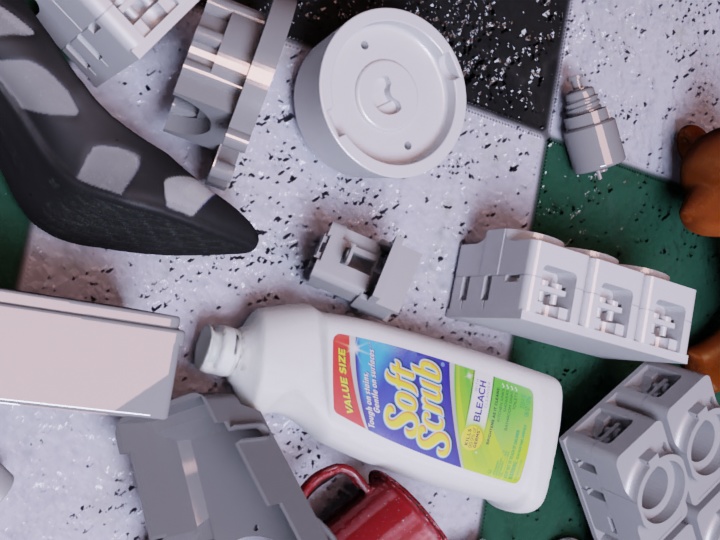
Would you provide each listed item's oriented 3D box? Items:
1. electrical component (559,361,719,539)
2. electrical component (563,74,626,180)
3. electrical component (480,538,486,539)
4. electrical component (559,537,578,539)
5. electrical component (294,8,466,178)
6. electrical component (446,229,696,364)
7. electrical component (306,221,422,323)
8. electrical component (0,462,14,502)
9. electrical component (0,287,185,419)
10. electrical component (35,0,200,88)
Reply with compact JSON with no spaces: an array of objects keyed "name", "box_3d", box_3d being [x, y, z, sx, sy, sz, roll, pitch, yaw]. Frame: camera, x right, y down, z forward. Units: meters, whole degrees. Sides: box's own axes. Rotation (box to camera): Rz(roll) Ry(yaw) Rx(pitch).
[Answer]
[{"name":"electrical component","box_3d":[0.228,0.173,0.793,0.105,0.060,0.186,-36,118,-25]},{"name":"electrical component","box_3d":[0.172,-0.107,0.806,0.040,0.040,0.078,-22,98,-27]},{"name":"electrical component","box_3d":[0.070,0.213,0.740,0.062,0.043,0.043,-42,108,-25]},{"name":"electrical component","box_3d":[0.166,0.223,0.781,0.048,0.062,0.048,1,88,-29]},{"name":"electrical component","box_3d":[0.008,-0.111,0.706,0.108,0.060,0.108,1,88,-29]},{"name":"electrical component","box_3d":[0.151,0.020,0.763,0.150,0.089,0.061,15,81,-27]},{"name":"electrical component","box_3d":[0.000,0.000,0.694,0.064,0.081,0.042,24,76,-3]},{"name":"electrical component","box_3d":[-0.222,0.105,0.586,0.044,0.044,0.065,-47,114,-22]},{"name":"electrical component","box_3d":[-0.165,0.043,0.580,0.109,0.109,0.056,11,86,-28]},{"name":"electrical component","box_3d":[-0.114,-0.185,0.625,0.061,0.089,0.150,47,68,-19]}]
